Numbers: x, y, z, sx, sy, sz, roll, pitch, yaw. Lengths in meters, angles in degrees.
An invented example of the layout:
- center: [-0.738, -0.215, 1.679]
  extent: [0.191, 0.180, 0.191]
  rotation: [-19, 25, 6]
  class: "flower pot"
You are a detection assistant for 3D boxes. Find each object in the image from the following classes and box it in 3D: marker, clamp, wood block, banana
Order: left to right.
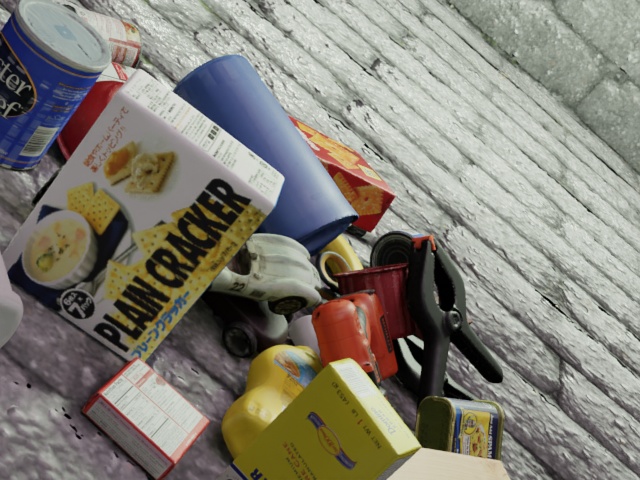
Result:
- center: [0.004, 0.006, 1.344]
  extent: [0.069, 0.037, 0.198]
  rotation: [6, 42, -53]
  class: "banana"
- center: [0.025, -0.029, 1.453]
  extent: [0.121, 0.020, 0.020]
  rotation: [25, 30, -33]
  class: "marker"
- center: [0.098, 0.258, 1.003]
  extent: [0.205, 0.090, 0.091]
  rotation: [18, 34, -42]
  class: "wood block"
- center: [0.131, 0.176, 1.253]
  extent: [0.171, 0.039, 0.120]
  rotation: [43, 23, 6]
  class: "clamp"
- center: [0.136, 0.101, 1.205]
  extent: [0.164, 0.036, 0.210]
  rotation: [-31, 106, -48]
  class: "clamp"

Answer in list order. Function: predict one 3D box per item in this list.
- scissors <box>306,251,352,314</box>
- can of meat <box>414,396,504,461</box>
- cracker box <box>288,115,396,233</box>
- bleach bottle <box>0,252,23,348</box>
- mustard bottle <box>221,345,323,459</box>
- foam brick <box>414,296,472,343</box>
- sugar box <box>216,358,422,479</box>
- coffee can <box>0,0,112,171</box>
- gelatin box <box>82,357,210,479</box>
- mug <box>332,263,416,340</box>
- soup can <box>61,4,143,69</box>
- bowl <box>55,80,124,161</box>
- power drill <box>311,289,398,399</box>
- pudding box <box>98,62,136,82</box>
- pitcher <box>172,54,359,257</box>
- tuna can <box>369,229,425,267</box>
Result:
- center: [0.055, 0.073, 1.291]
  extent: [0.201, 0.016, 0.096]
  rotation: [16, 66, -42]
  class: "scissors"
- center: [0.146, 0.218, 1.136]
  extent: [0.083, 0.058, 0.102]
  rotation: [14, 79, -41]
  class: "can of meat"
- center: [-0.023, -0.108, 1.411]
  extent: [0.213, 0.072, 0.164]
  rotation: [26, 15, -31]
  class: "cracker box"
- center: [-0.318, -0.021, 0.884]
  extent: [0.102, 0.068, 0.251]
  rotation: [20, 30, -39]
  class: "bleach bottle"
- center: [-0.032, 0.154, 1.019]
  extent: [0.096, 0.058, 0.191]
  rotation: [48, 23, -11]
  class: "mustard bottle"
- center: [0.151, 0.106, 1.365]
  extent: [0.051, 0.053, 0.078]
  rotation: [48, 17, 15]
  class: "foam brick"
- center: [-0.010, 0.186, 0.857]
  extent: [0.093, 0.176, 0.048]
  rotation: [52, 24, 22]
  class: "sugar box"
- center: [-0.286, -0.153, 1.052]
  extent: [0.102, 0.140, 0.103]
  rotation: [33, 26, -19]
  class: "coffee can"
- center: [-0.146, 0.149, 0.897]
  extent: [0.089, 0.030, 0.073]
  rotation: [42, 26, 0]
  class: "gelatin box"
- center: [0.071, 0.072, 1.236]
  extent: [0.117, 0.093, 0.081]
  rotation: [-9, 90, -63]
  class: "mug"
- center: [-0.277, -0.243, 1.302]
  extent: [0.102, 0.069, 0.068]
  rotation: [8, 41, -50]
  class: "soup can"
- center: [-0.210, -0.117, 1.165]
  extent: [0.162, 0.055, 0.162]
  rotation: [33, 39, -32]
  class: "bowl"
- center: [0.045, 0.136, 1.096]
  extent: [0.187, 0.057, 0.184]
  rotation: [-59, 134, -80]
  class: "power drill"
- center: [-0.251, -0.173, 1.262]
  extent: [0.113, 0.039, 0.090]
  rotation: [10, 42, -45]
  class: "pudding box"
- center: [-0.078, -0.085, 1.214]
  extent: [0.243, 0.145, 0.149]
  rotation: [58, -2, 10]
  class: "pitcher"
- center: [0.108, 0.029, 1.400]
  extent: [0.086, 0.086, 0.033]
  rotation: [51, 28, 20]
  class: "tuna can"
